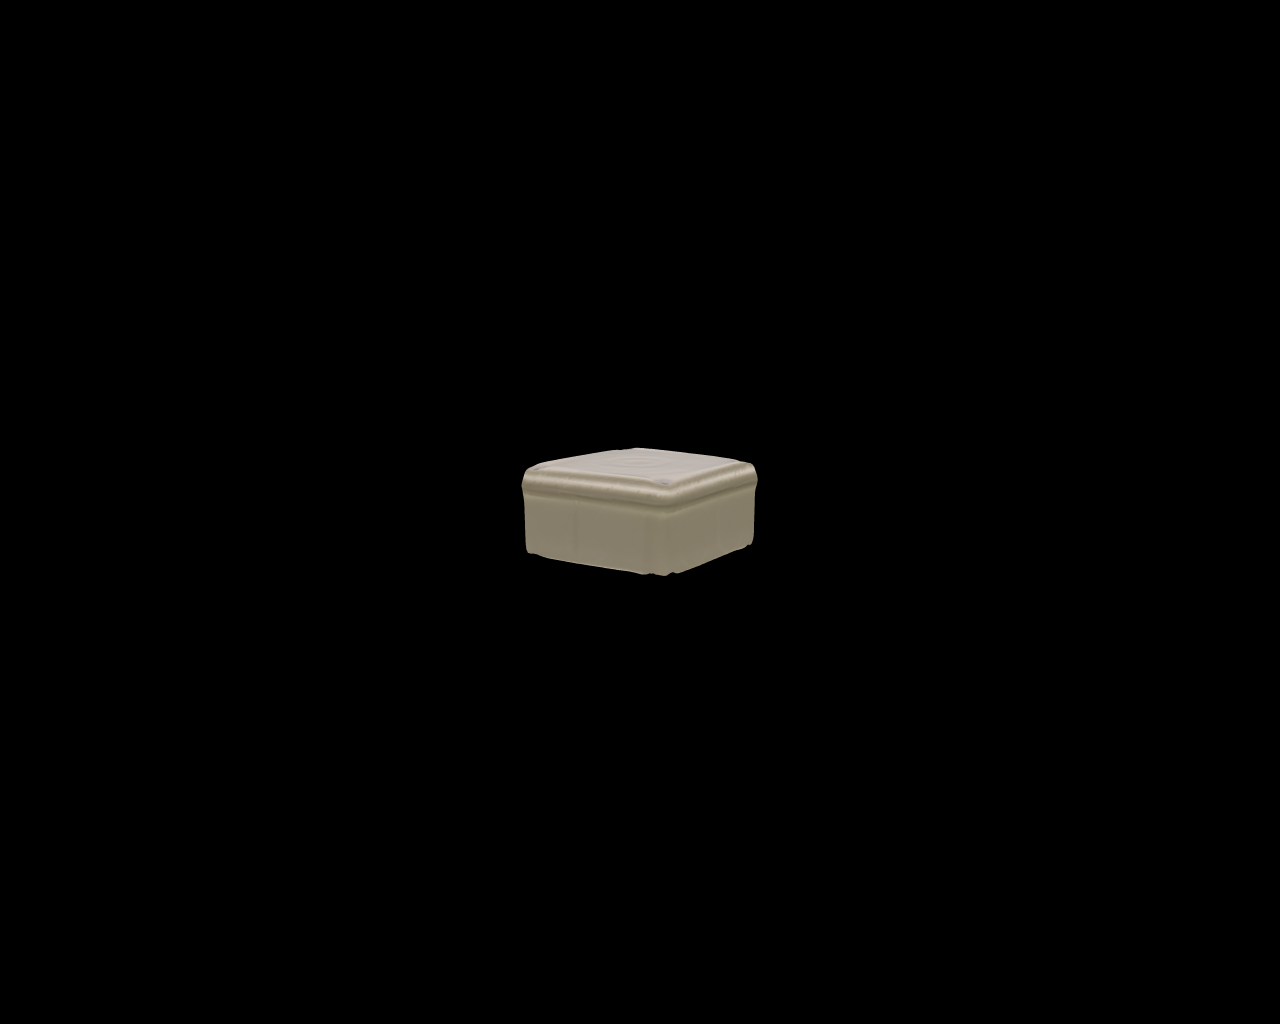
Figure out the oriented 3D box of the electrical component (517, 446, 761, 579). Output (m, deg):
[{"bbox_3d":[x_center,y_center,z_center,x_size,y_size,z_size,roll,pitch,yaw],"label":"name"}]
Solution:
[{"bbox_3d":[0.001,-0.003,0.650,0.109,0.056,0.109,8,14,35],"label":"electrical component"}]
